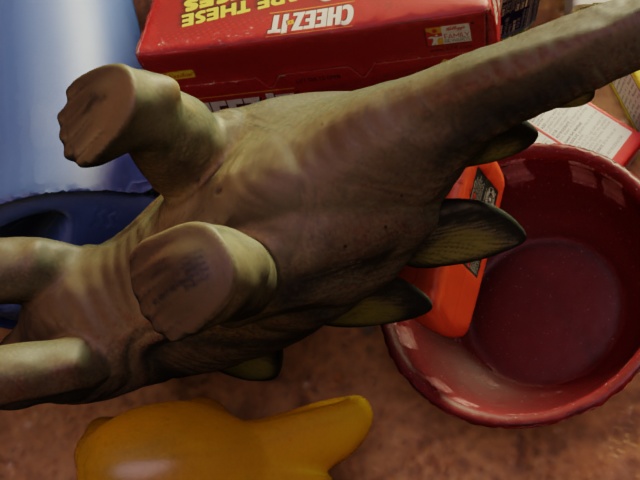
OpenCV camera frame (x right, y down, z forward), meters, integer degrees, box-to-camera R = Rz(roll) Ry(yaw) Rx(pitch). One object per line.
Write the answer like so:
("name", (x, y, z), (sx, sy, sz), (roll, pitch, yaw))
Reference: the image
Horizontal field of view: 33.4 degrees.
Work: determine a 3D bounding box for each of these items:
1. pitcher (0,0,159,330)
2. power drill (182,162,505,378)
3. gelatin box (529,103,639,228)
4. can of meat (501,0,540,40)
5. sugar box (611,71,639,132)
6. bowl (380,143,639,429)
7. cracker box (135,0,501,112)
("pitcher", (-0.163, -0.074, 0.610), (0.149, 0.145, 0.243), (-3, 56, -18))
("power drill", (-0.004, 0.001, 0.590), (0.188, 0.057, 0.184), (9, 77, 30))
("gelatin box", (0.137, -0.054, 0.644), (0.089, 0.030, 0.073), (36, 76, 16))
("can of meat", (0.102, -0.186, 0.671), (0.057, 0.084, 0.102), (-24, 68, -5))
("sugar box", (0.249, -0.050, 0.627), (0.093, 0.048, 0.176), (-19, 71, -3))
("bowl", (0.116, 0.030, 0.583), (0.162, 0.055, 0.162), (-12, 63, 23))
("cracker box", (0.011, -0.149, 0.557), (0.164, 0.072, 0.213), (-5, 48, 14))
